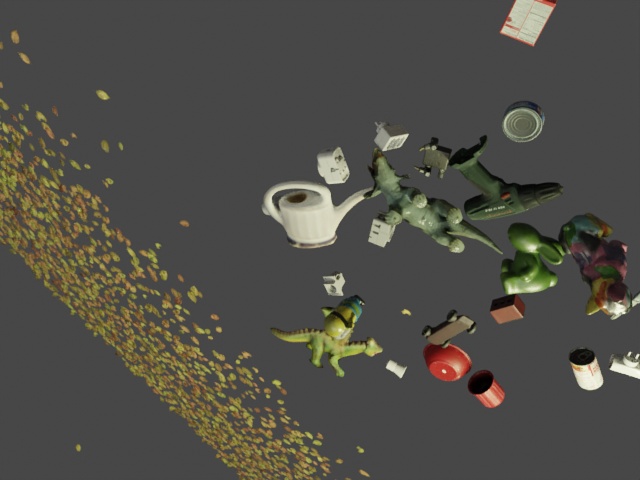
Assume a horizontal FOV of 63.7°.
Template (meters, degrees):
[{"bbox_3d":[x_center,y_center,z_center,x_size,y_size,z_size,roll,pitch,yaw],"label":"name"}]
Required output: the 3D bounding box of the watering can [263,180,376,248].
[{"bbox_3d":[0.005,-0.076,1.501,0.347,0.106,0.219,3,129,16],"label":"watering can"}]

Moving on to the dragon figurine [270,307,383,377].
[{"bbox_3d":[0.023,0.335,1.850,0.411,0.124,0.238,23,116,10],"label":"dragon figurine"}]
